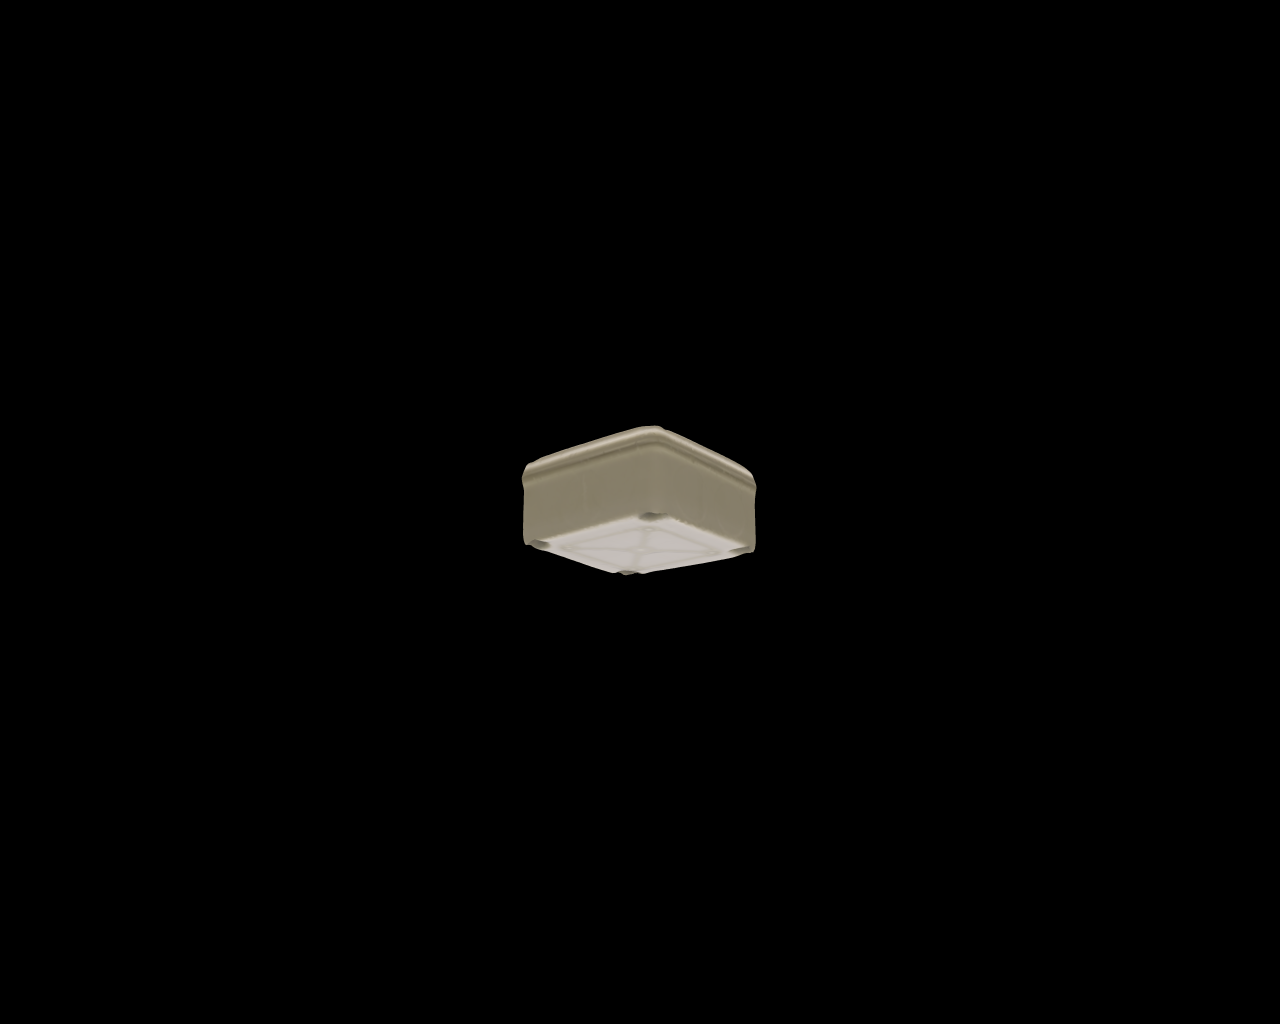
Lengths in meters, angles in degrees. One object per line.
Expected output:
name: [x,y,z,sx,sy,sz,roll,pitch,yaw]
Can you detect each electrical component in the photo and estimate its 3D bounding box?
electrical component: [0.001,-0.003,0.650,0.108,0.056,0.108,-13,-22,36]
